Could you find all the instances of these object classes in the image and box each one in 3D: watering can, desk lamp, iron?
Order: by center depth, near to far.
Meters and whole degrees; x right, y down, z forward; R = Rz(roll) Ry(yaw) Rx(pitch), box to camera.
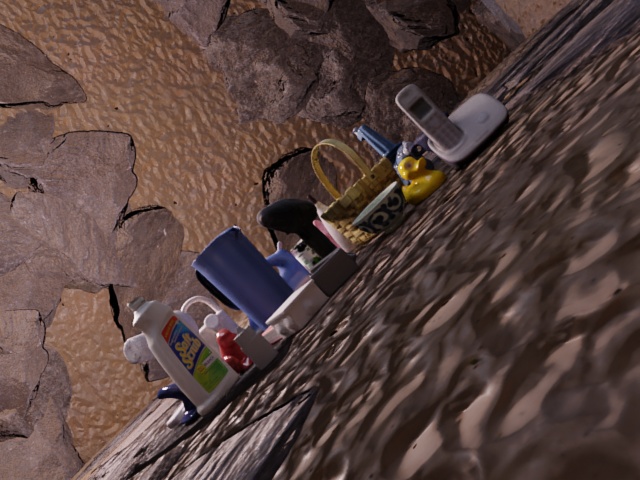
[{"bbox_3d":[-0.334,0.280,1.312,0.118,0.213,0.203,-43,3,22],"label":"desk lamp"},{"bbox_3d":[-0.270,0.223,1.465,0.101,0.194,0.172,-46,4,-40],"label":"watering can"},{"bbox_3d":[-0.129,0.122,1.498,0.259,0.141,0.118,-45,3,-33],"label":"iron"}]

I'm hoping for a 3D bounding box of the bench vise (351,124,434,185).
[{"bbox_3d":[0.186,-0.233,1.471,0.122,0.220,0.207,-46,3,-32],"label":"bench vise"}]

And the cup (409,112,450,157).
[{"bbox_3d":[0.263,-0.208,1.256,0.117,0.095,0.092,-43,3,22],"label":"cup"}]

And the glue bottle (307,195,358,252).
[{"bbox_3d":[0.031,-0.048,1.405,0.037,0.173,0.078,-42,3,28],"label":"glue bottle"}]

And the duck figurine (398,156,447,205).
[{"bbox_3d":[0.191,-0.126,1.146,0.078,0.086,0.104,-46,3,-34],"label":"duck figurine"}]

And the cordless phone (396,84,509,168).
[{"bbox_3d":[0.244,-0.241,1.073,0.147,0.185,0.094,-44,3,3],"label":"cordless phone"}]

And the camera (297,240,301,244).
[{"bbox_3d":[-0.041,0.048,1.799,0.137,0.101,0.143,-46,3,-40],"label":"camera"}]

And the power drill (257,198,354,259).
[{"bbox_3d":[-0.025,-0.007,1.210,0.075,0.208,0.230,-43,3,18],"label":"power drill"}]

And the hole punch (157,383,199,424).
[{"bbox_3d":[-0.264,0.307,1.162,0.101,0.091,0.108,-46,3,-34],"label":"hole punch"}]

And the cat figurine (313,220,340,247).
[{"bbox_3d":[0.013,0.005,1.446,0.128,0.118,0.067,-46,4,-37],"label":"cat figurine"}]

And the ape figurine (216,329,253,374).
[{"bbox_3d":[-0.173,0.219,1.156,0.078,0.092,0.076,-45,3,-29],"label":"ape figurine"}]
